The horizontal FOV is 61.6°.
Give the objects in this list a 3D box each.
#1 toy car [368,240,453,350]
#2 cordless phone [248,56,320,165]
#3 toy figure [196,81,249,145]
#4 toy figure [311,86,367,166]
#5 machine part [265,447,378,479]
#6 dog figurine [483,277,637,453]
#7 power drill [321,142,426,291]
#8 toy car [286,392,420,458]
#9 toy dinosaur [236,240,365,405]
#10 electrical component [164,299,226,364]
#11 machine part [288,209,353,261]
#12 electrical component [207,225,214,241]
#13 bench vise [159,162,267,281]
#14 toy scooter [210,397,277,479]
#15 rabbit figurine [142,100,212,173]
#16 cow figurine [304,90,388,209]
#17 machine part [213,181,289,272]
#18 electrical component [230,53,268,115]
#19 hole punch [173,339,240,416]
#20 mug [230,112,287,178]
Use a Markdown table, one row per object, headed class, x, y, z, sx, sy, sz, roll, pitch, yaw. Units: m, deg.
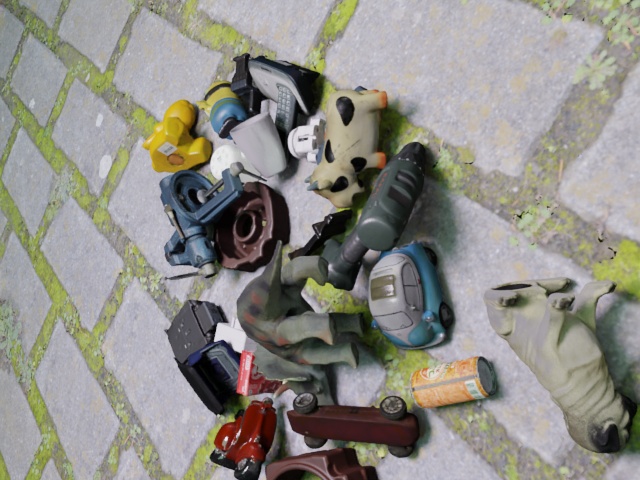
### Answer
| class | x | y | z | sx | sy | sz | roll | pitch | yaw |
| --- | --- | --- | --- | --- | --- | --- | --- | --- | --- |
| toy car | 0.120 | 0.078 | 0.782 | 0.109 | 0.103 | 0.161 | -14 | 74 | 36 |
| cordless phone | -0.081 | -0.248 | 1.034 | 0.147 | 0.089 | 0.184 | 32 | 121 | 38 |
| toy figure | -0.188 | -0.262 | 1.103 | 0.089 | 0.082 | 0.180 | -38 | 39 | 5 |
| toy figure | 0.045 | -0.186 | 0.923 | 0.064 | 0.057 | 0.154 | 47 | 113 | 35 |
| machine part | -0.002 | 0.432 | 0.824 | 0.201 | 0.087 | 0.201 | -24 | 68 | 33 |
| dog figurine | 0.278 | 0.148 | 0.651 | 0.172 | 0.121 | 0.190 | -176 | 77 | -72 |
| power drill | 0.083 | -0.030 | 0.815 | 0.086 | 0.232 | 0.207 | 38 | 126 | -8 |
| toy car | 0.048 | 0.269 | 0.798 | 0.202 | 0.053 | 0.089 | -4 | 120 | 24 |
| toy dinosaur | -0.052 | 0.122 | 0.792 | 0.192 | 0.404 | 0.131 | -12 | 46 | 17 |
| electrical component | -0.248 | 0.188 | 1.092 | 0.134 | 0.058 | 0.115 | -49 | 57 | 22 |
| machine part | -0.002 | -0.003 | 0.922 | 0.039 | 0.084 | 0.139 | 50 | 124 | 9 |
| electrical component | -0.225 | -0.029 | 1.135 | 0.094 | 0.021 | 0.063 | 8 | 86 | 48 |
| bench vise | -0.215 | -0.052 | 1.002 | 0.240 | 0.128 | 0.224 | -35 | 62 | 32 |
| toy scooter | -0.127 | 0.337 | 0.938 | 0.184 | 0.075 | 0.135 | -21 | 46 | 62 |
| rabbit figurine | -0.323 | -0.236 | 1.220 | 0.162 | 0.122 | 0.173 | -32 | 48 | 41 |
| cow figurine | 0.040 | -0.142 | 0.866 | 0.085 | 0.127 | 0.194 | -103 | 13 | -66 |
| machine part | -0.135 | -0.025 | 1.041 | 0.179 | 0.056 | 0.179 | -10 | 74 | 38 |
| electrical component | -0.139 | -0.308 | 1.089 | 0.048 | 0.074 | 0.119 | -5 | 81 | 38 |
| hole punch | -0.197 | 0.253 | 1.005 | 0.142 | 0.092 | 0.116 | 54 | 151 | -9 |
| mug | -0.110 | -0.172 | 0.999 | 0.081 | 0.107 | 0.110 | -29 | 19 | -8 |
